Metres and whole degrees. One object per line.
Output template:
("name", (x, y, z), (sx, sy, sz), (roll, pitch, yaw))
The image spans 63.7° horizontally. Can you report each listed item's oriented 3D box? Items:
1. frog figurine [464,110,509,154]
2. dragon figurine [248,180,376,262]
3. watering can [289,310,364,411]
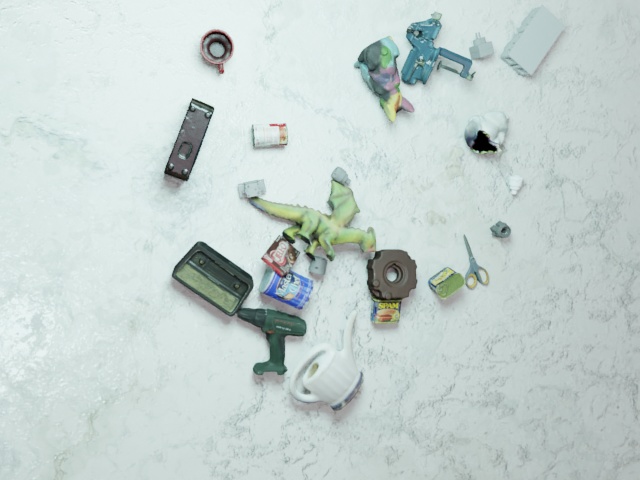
("frog figurine", (0.539, -0.359, 1.663), (0.137, 0.120, 0.163), (29, 58, -8))
("dragon figurine", (0.005, -0.080, 1.597), (0.410, 0.120, 0.246), (40, 70, 0))
("watering can", (0.059, 0.411, 1.688), (0.222, 0.105, 0.348), (44, 89, -18))
